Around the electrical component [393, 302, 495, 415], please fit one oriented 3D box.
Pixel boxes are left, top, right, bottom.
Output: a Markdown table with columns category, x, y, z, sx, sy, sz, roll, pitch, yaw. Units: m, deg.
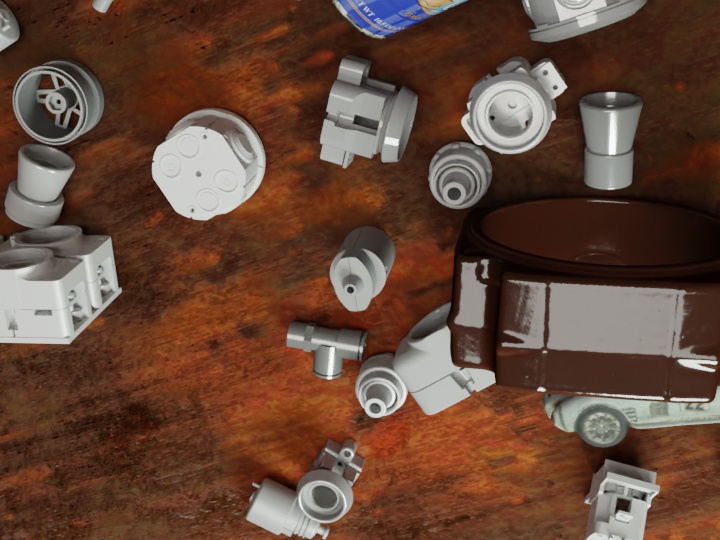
| category | x | y | z | sx | sy | sz | roll | pitch | yaw |
| --- | --- | --- | --- | --- | --- | --- | --- | --- | --- |
| electrical component | 0.076 | 0.063 | 0.849 | 0.095 | 0.053 | 0.059 | -31 | 103 | 20 |

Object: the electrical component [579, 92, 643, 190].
| category | x | y | z | sx | sy | sz | roll | pitch | yaw |
| --- | --- | --- | --- | --- | --- | --- | --- | --- | --- |
| electrical component | 0.180 | -0.091 | 0.776 | 0.044 | 0.044 | 0.065 | 1 | 116 | 11 |

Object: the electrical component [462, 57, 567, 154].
| category | x | y | z | sx | sy | sz | roll | pitch | yaw |
| --- | --- | --- | --- | --- | --- | --- | --- | --- | --- |
| electrical component | 0.109 | -0.116 | 0.770 | 0.078 | 0.057 | 0.058 | -33 | 102 | 21 |

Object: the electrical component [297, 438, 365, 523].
| category | x | y | z | sx | sy | sz | roll | pitch | yaw |
| --- | --- | --- | --- | --- | --- | --- | --- | --- | --- |
| electrical component | -0.027 | 0.182 | 0.915 | 0.048 | 0.055 | 0.066 | 31 | 114 | -2 |

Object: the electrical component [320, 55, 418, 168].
| category | x | y | z | sx | sy | sz | roll | pitch | yaw |
| --- | --- | --- | --- | --- | --- | --- | --- | --- | --- |
| electrical component | 0.008 | -0.112 | 0.791 | 0.057 | 0.058 | 0.078 | 17 | 114 | 7 |

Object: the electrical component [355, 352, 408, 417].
| category | x | y | z | sx | sy | sz | roll | pitch | yaw |
| --- | --- | --- | --- | --- | --- | --- | --- | --- | --- |
| electrical component | 0.017 | 0.097 | 0.869 | 0.043 | 0.062 | 0.043 | 4 | 112 | 9 |

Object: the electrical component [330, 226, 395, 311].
| category | x | y | z | sx | sy | sz | roll | pitch | yaw |
| --- | --- | --- | --- | --- | --- | --- | --- | --- | --- |
| electrical component | 0.000 | 0.000 | 0.824 | 0.043 | 0.081 | 0.043 | 4 | 112 | 9 |

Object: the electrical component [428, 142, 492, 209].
| category | x | y | z | sx | sy | sz | roll | pitch | yaw |
| --- | --- | --- | --- | --- | --- | --- | --- | --- | --- |
| electrical component | 0.072 | -0.065 | 0.794 | 0.048 | 0.062 | 0.048 | 4 | 112 | 9 |

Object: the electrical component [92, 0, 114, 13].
| category | x | y | z | sx | sy | sz | roll | pitch | yaw |
| --- | --- | --- | --- | --- | --- | --- | --- | --- | --- |
| electrical component | -0.180 | -0.218 | 0.798 | 0.035 | 0.035 | 0.061 | 37 | 116 | -5 |

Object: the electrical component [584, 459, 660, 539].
| category | x | y | z | sx | sy | sz | roll | pitch | yaw |
| --- | --- | --- | --- | --- | --- | --- | --- | --- | --- |
| electrical component | 0.207 | 0.192 | 0.862 | 0.042 | 0.063 | 0.081 | 15 | 155 | 6 |

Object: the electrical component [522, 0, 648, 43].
| category | x | y | z | sx | sy | sz | roll | pitch | yaw |
| --- | --- | --- | --- | --- | --- | --- | --- | --- | --- |
| electrical component | 0.148 | -0.187 | 0.723 | 0.080 | 0.080 | 0.051 | -16 | 103 | 16 |

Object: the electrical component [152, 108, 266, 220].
| category | x | y | z | sx | sy | sz | roll | pitch | yaw |
| --- | --- | --- | --- | --- | --- | --- | --- | --- | --- |
| electrical component | -0.117 | -0.081 | 0.831 | 0.080 | 0.051 | 0.080 | 4 | 112 | 9 |

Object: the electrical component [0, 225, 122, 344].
| category | x | y | z | sx | sy | sz | roll | pitch | yaw |
| --- | --- | --- | --- | --- | --- | --- | --- | --- | --- |
| electrical component | -0.305 | 0.009 | 0.873 | 0.186 | 0.105 | 0.060 | 0 | 111 | 11 |

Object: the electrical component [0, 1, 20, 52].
| category | x | y | z | sx | sy | sz | roll | pitch | yaw |
| --- | --- | --- | --- | --- | --- | --- | --- | --- | --- |
| electrical component | -0.301 | -0.180 | 0.833 | 0.078 | 0.040 | 0.040 | -27 | 104 | 19 |

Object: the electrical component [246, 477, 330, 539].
| category | x | y | z | sx | sy | sz | roll | pitch | yaw |
| --- | --- | --- | --- | --- | --- | --- | --- | --- | --- |
| electrical component | -0.063 | 0.213 | 0.942 | 0.078 | 0.040 | 0.040 | 26 | 114 | 0 |

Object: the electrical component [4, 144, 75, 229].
| category | x | y | z | sx | sy | sz | roll | pitch | yaw |
| --- | --- | --- | --- | --- | --- | --- | --- | --- | --- |
| electrical component | -0.259 | -0.067 | 0.867 | 0.045 | 0.045 | 0.055 | 25 | 114 | 1 |
